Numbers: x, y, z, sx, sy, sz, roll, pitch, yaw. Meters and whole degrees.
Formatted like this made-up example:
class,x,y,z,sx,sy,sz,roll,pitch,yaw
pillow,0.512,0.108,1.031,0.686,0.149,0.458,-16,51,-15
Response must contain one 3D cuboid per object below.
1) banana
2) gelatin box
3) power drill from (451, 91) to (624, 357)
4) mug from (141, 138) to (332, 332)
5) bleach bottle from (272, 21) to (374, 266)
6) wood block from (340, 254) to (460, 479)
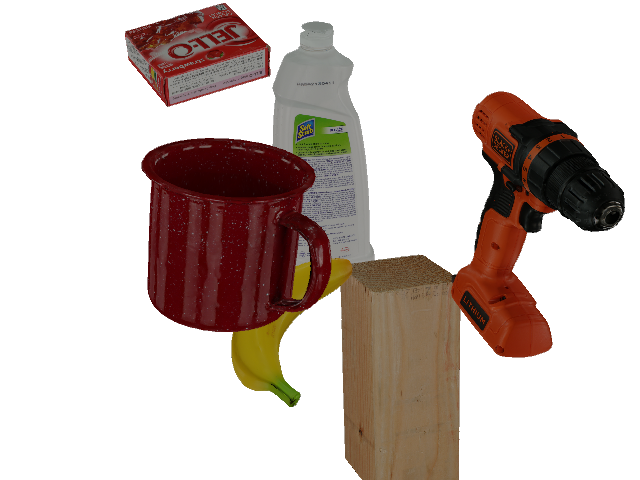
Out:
class,x,y,z,sx,sy,sz,roll,pitch,yaw
banana,-0.028,0.065,0.856,0.069,0.037,0.197,23,35,2
gelatin box,-0.093,-0.142,0.807,0.089,0.030,0.073,-21,47,-22
power drill,0.165,-0.003,0.842,0.057,0.188,0.184,-3,31,-18
mug,-0.043,0.001,0.580,0.117,0.081,0.093,21,28,29
bleach bottle,0.004,-0.088,1.040,0.102,0.251,0.068,-7,29,-13
wood block,0.076,0.128,1.027,0.090,0.206,0.091,-7,18,-18
